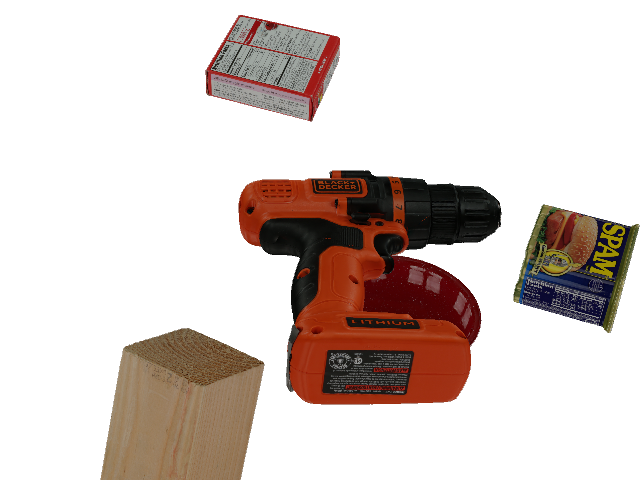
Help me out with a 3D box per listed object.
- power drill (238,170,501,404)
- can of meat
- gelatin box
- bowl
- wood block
[{"bbox_3d":[0.042,0.022,0.687,0.184,0.057,0.187,-1,35,-6],"label":"power drill"},{"bbox_3d":[0.217,0.020,0.907,0.084,0.057,0.102,16,44,16],"label":"can of meat"},{"bbox_3d":[-0.037,-0.136,0.837,0.089,0.073,0.030,14,-38,10],"label":"gelatin box"},{"bbox_3d":[0.068,0.083,1.013,0.162,0.055,0.162,3,38,-2],"label":"bowl"},{"bbox_3d":[-0.126,0.192,0.921,0.090,0.206,0.090,21,18,27],"label":"wood block"}]
